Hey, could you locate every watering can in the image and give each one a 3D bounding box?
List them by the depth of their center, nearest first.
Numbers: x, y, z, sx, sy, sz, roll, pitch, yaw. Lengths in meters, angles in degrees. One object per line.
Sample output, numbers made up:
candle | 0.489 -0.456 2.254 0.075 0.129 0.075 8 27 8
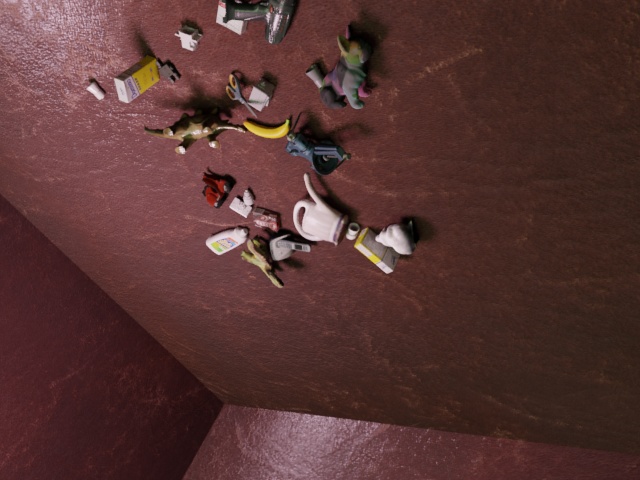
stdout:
watering can | 0.006 -0.099 1.968 0.225 0.106 0.339 22 142 8

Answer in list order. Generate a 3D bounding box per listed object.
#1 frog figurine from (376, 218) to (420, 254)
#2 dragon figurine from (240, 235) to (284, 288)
frog figurine | 0.275 -0.004 1.892 0.159 0.125 0.135 -10 148 25
dragon figurine | -0.234 0.107 2.257 0.243 0.123 0.408 47 173 1
